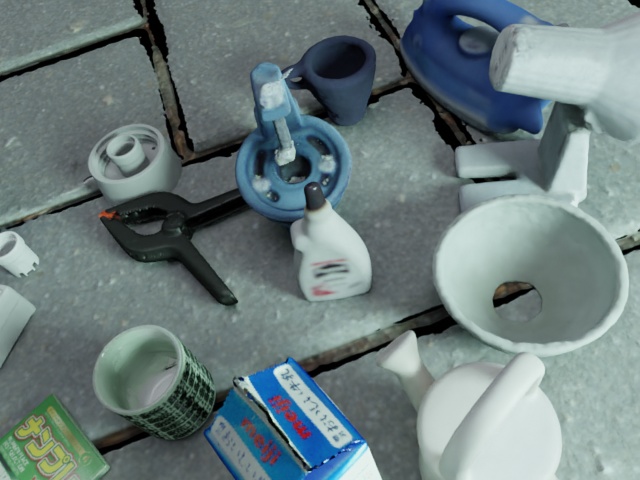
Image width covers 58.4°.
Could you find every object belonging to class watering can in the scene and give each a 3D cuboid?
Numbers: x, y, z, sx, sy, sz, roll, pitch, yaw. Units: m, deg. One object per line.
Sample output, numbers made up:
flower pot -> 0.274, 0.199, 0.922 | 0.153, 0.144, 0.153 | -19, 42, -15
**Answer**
watering can -> 0.113, 0.138, 0.418 | 0.172, 0.194, 0.101 | 17, 62, 21

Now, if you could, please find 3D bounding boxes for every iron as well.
iron -> 0.186, -0.239, 0.687 | 0.119, 0.142, 0.257 | -41, 59, -16

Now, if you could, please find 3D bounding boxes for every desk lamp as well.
desk lamp -> 0.239, -0.118, 0.553 | 0.203, 0.214, 0.118 | -4, 56, 9

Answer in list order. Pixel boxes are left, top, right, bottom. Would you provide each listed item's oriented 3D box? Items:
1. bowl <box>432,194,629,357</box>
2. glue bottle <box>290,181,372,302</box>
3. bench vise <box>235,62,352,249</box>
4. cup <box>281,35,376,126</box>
bowl -> 0.191, 0.042, 0.539 | 0.167, 0.075, 0.167 | -5, 56, 8
glue bottle -> 0.005, 0.002, 0.542 | 0.078, 0.173, 0.037 | -13, 55, 2
bench vise -> -0.050, -0.110, 0.598 | 0.121, 0.220, 0.207 | -32, 57, -10
cup -> 0.015, -0.187, 0.713 | 0.117, 0.095, 0.091 | -10, 55, 4
